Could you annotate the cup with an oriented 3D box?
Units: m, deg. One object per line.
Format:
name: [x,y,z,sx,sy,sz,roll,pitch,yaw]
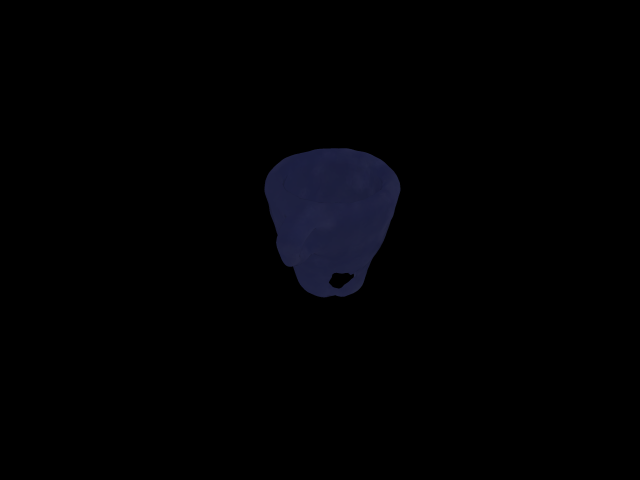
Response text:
cup: [0.004,0.001,0.400,0.091,0.095,0.118,13,38,18]
